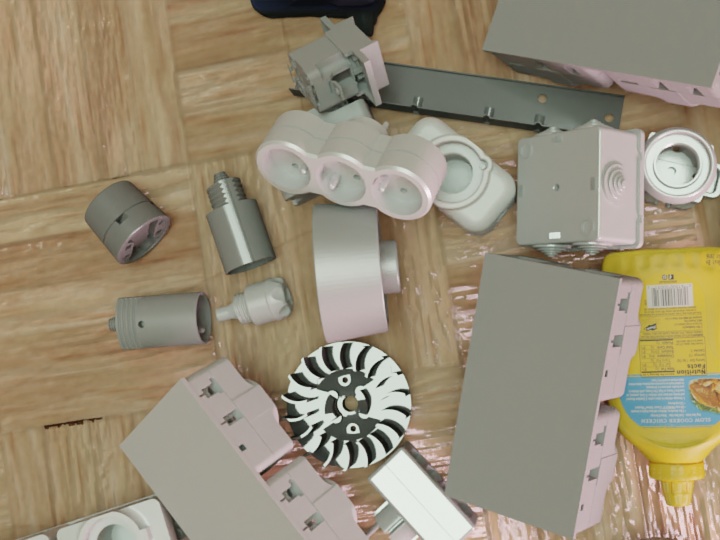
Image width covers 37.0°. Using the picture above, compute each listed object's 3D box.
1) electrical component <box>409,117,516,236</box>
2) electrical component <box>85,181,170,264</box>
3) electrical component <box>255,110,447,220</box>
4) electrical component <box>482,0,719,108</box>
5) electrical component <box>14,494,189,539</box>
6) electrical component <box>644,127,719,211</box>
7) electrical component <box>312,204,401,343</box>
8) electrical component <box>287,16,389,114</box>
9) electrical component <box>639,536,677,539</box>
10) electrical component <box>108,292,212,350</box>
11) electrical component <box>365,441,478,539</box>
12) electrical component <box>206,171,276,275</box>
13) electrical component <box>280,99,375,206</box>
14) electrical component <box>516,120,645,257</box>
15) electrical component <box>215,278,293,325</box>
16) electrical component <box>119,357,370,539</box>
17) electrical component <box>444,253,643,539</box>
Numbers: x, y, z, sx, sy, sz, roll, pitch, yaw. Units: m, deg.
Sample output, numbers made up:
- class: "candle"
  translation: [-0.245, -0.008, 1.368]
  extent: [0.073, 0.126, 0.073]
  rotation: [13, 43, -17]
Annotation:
- class: "electrical component"
  translation: [0.074, -0.073, 0.842]
  extent: [0.095, 0.059, 0.053]
  rotation: [40, 94, 9]
- class: "electrical component"
  translation: [-0.193, -0.040, 0.886]
  extent: [0.055, 0.055, 0.047]
  rotation: [-46, 78, 4]
- class: "electrical component"
  translation: [-0.001, -0.090, 0.806]
  extent: [0.138, 0.052, 0.073]
  rotation: [14, 50, 15]
- class: "electrical component"
  translation: [0.198, -0.189, 0.795]
  extent: [0.186, 0.060, 0.105]
  rotation: [19, 90, 37]
- class: "electrical component"
  translation: [-0.227, 0.258, 0.872]
  extent: [0.186, 0.060, 0.105]
  rotation: [-19, 84, 8]
- class: "electrical component"
  translation: [0.238, -0.077, 0.817]
  extent: [0.078, 0.057, 0.058]
  rotation: [14, 89, 9]
- class: "electrical component"
  translation: [0.000, 0.000, 0.828]
  extent: [0.060, 0.108, 0.108]
  rotation: [-5, 86, 3]
- class: "electrical component"
  translation: [-0.019, -0.157, 0.834]
  extent: [0.064, 0.042, 0.081]
  rotation: [-27, 44, -10]
- class: "electrical component"
  translation: [0.227, 0.249, 0.798]
  extent: [0.099, 0.064, 0.099]
  rotation: [0, 87, 9]
- class: "electrical component"
  translation: [-0.167, 0.042, 0.882]
  extent: [0.081, 0.043, 0.043]
  rotation: [-4, 86, 9]
- class: "electrical component"
  translation: [0.036, 0.191, 0.840]
  extent: [0.076, 0.047, 0.083]
  rotation: [-44, 82, 4]
- class: "electrical component"
  translation: [-0.102, -0.041, 0.876]
  extent: [0.043, 0.043, 0.081]
  rotation: [-20, 84, 8]
- class: "electrical component"
  translation: [-0.027, -0.097, 0.864]
  extent: [0.089, 0.050, 0.055]
  rotation: [-25, 84, 7]
- class: "electrical component"
  translation: [0.163, -0.060, 0.809]
  extent: [0.100, 0.048, 0.099]
  rotation: [-2, 85, 53]
- class: "electrical component"
  translation: [-0.087, 0.029, 0.875]
  extent: [0.061, 0.035, 0.035]
  rotation: [-16, 85, 10]
- class: "electrical component"
  translation: [-0.087, 0.172, 0.831]
  extent: [0.186, 0.060, 0.105]
  rotation: [51, 128, 8]
- class: "electrical component"
  translation: [0.138, 0.088, 0.797]
  extent: [0.105, 0.060, 0.186]
  rotation: [12, 96, 34]
